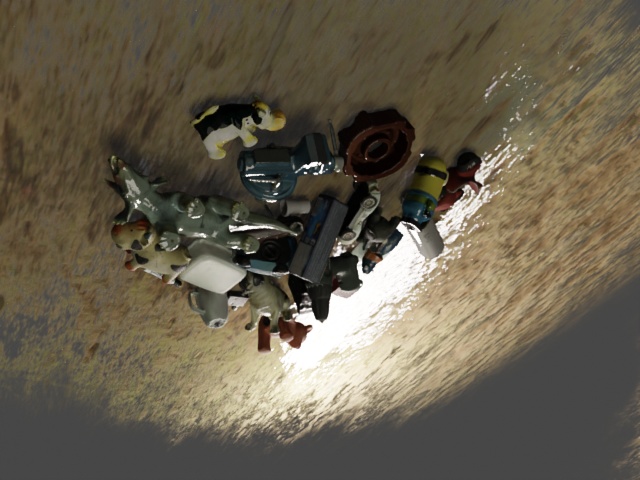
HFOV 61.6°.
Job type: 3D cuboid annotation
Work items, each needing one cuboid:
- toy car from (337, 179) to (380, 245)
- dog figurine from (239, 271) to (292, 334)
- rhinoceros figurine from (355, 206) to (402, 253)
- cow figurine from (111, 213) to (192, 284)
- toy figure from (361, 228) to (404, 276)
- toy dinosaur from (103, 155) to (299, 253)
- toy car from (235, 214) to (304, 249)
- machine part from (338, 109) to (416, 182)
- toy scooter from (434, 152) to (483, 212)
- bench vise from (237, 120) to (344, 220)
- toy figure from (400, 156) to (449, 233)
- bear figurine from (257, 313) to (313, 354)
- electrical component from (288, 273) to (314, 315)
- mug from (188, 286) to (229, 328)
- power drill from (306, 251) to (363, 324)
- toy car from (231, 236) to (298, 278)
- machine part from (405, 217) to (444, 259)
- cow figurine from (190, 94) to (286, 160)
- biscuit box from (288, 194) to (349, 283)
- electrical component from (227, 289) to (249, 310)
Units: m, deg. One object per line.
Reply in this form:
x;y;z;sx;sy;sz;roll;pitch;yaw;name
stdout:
0.090;-0.072;1.303;0.056;0.074;0.201;6;135;-27;toy car
-0.141;0.131;1.438;0.121;0.172;0.190;0;113;8;dog figurine
0.141;-0.020;1.350;0.073;0.112;0.190;25;172;-3;rhinoceros figurine
-0.366;0.016;1.171;0.127;0.085;0.194;-33;140;23;cow figurine
0.162;0.029;1.457;0.154;0.058;0.064;-48;124;6;toy figure
-0.248;-0.052;1.087;0.404;0.192;0.131;15;102;-46;toy dinosaur
-0.132;-0.018;1.230;0.202;0.089;0.053;-14;114;-22;toy car
0.120;-0.205;1.171;0.179;0.056;0.179;-15;144;-12;machine part
0.347;-0.132;1.364;0.184;0.075;0.135;-43;140;18;toy scooter
-0.074;-0.137;1.111;0.224;0.129;0.240;-17;167;-27;bench vise
0.246;-0.112;1.270;0.180;0.082;0.089;-63;161;-10;toy figure
-0.099;0.289;1.614;0.120;0.132;0.195;-31;137;15;bear figurine
-0.043;0.135;1.458;0.058;0.115;0.134;-7;139;-16;electrical component
-0.284;0.169;1.384;0.109;0.107;0.081;17;127;-43;mug
0.029;0.098;1.384;0.086;0.232;0.207;-18;165;34;power drill
-0.139;0.041;1.308;0.162;0.109;0.103;3;157;-14;toy car
0.286;-0.018;1.468;0.079;0.079;0.243;-29;143;8;machine part
-0.151;-0.224;1.002;0.167;0.068;0.098;-23;138;-1;cow figurine
-0.003;-0.004;1.267;0.062;0.059;0.202;26;86;-45;biscuit box
-0.232;0.159;1.468;0.063;0.021;0.094;11;132;-36;electrical component
